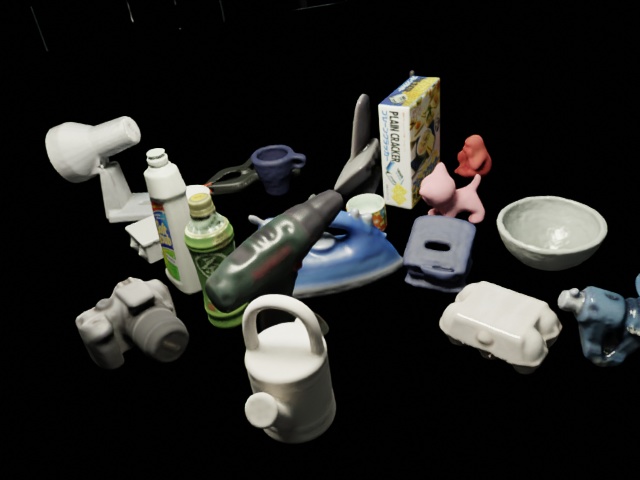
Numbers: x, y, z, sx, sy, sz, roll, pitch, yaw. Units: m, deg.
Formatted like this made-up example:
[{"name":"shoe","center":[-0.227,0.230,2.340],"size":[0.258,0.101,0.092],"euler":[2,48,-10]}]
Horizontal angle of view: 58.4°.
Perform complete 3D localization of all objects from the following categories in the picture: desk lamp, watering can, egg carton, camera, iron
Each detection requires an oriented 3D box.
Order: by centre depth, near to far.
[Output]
[{"name":"watering can","center":[-0.039,0.151,0.686],"size":[0.101,0.194,0.172],"euler":[-10,34,-3]},{"name":"egg carton","center":[0.246,0.119,0.790],"size":[0.149,0.069,0.107],"euler":[20,42,34]},{"name":"camera","center":[-0.269,0.127,0.849],"size":[0.143,0.101,0.136],"euler":[-31,40,-30]},{"name":"iron","center":[0.009,0.003,0.942],"size":[0.258,0.142,0.118],"euler":[-9,34,-2]},{"name":"desk lamp","center":[-0.432,-0.150,1.190],"size":[0.203,0.214,0.118],"euler":[-3,34,6]}]

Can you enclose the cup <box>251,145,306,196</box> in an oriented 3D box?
[{"name":"cup","center":[-0.081,-0.144,1.219],"size":[0.117,0.095,0.092],"euler":[1,35,13]}]

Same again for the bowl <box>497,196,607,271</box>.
[{"name":"bowl","center":[0.373,0.000,0.936],"size":[0.167,0.075,0.167],"euler":[-5,34,4]}]

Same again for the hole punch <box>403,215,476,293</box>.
[{"name":"hole punch","center":[0.194,0.022,0.924],"size":[0.108,0.091,0.101],"euler":[9,37,23]}]

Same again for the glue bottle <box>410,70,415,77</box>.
[{"name":"glue bottle","center":[0.216,-0.309,1.336],"size":[0.037,0.173,0.078],"euler":[7,37,21]}]

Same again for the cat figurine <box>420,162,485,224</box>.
[{"name":"cat figurine","center":[0.238,-0.086,1.051],"size":[0.128,0.118,0.067],"euler":[-12,34,-6]}]

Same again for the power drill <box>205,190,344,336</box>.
[{"name":"power drill","center":[-0.047,0.059,0.810],"size":[0.230,0.209,0.075],"euler":[-31,40,-31]}]

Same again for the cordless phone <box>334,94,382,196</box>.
[{"name":"cordless phone","center":[0.077,-0.195,1.183],"size":[0.094,0.185,0.147],"euler":[2,35,14]}]

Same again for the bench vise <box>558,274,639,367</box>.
[{"name":"bench vise","center":[0.412,0.069,0.696],"size":[0.207,0.220,0.121],"euler":[-8,34,-1]}]

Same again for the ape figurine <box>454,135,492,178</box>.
[{"name":"ape figurine","center":[0.319,-0.175,1.190],"size":[0.076,0.092,0.078],"euler":[0,35,11]}]
